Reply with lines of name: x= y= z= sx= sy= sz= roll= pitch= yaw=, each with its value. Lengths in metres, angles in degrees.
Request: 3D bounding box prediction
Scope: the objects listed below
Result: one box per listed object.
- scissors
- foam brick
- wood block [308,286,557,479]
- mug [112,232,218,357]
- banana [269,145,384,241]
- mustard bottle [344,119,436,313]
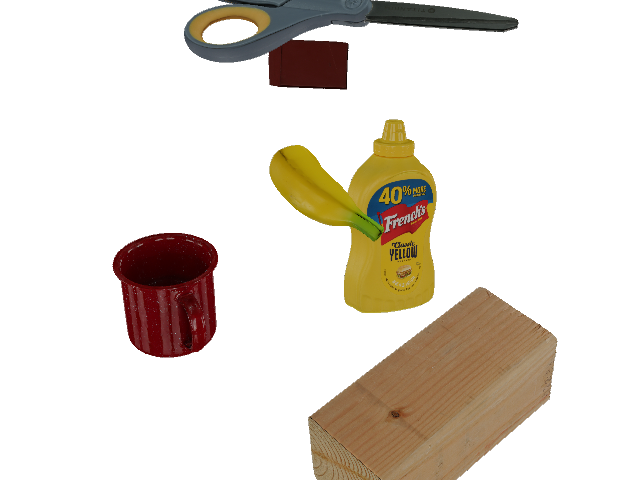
scissors: x=0.004 y=-0.125 z=0.630 sx=0.202 sy=0.096 sz=0.016 roll=23 pitch=-28 yaw=25
foam brick: x=-0.014 y=-0.192 z=1.164 sx=0.078 sy=0.051 sz=0.053 roll=0 pitch=12 yaw=-16
wood block: x=0.097 y=0.142 z=0.908 sx=0.205 sy=0.090 sz=0.091 roll=-33 pitch=50 yaw=-26
mug: x=-0.130 y=0.056 z=0.954 sx=0.093 sy=0.081 sz=0.117 roll=-18 pitch=36 yaw=-26
banana: x=-0.009 y=-0.043 z=0.822 sx=0.069 sy=0.037 sz=0.198 roll=42 pitch=5 yaw=-21
mustard bottle: x=0.072 y=-0.026 z=1.079 sx=0.096 sy=0.192 sz=0.058 roll=-7 pitch=17 yaw=-26
